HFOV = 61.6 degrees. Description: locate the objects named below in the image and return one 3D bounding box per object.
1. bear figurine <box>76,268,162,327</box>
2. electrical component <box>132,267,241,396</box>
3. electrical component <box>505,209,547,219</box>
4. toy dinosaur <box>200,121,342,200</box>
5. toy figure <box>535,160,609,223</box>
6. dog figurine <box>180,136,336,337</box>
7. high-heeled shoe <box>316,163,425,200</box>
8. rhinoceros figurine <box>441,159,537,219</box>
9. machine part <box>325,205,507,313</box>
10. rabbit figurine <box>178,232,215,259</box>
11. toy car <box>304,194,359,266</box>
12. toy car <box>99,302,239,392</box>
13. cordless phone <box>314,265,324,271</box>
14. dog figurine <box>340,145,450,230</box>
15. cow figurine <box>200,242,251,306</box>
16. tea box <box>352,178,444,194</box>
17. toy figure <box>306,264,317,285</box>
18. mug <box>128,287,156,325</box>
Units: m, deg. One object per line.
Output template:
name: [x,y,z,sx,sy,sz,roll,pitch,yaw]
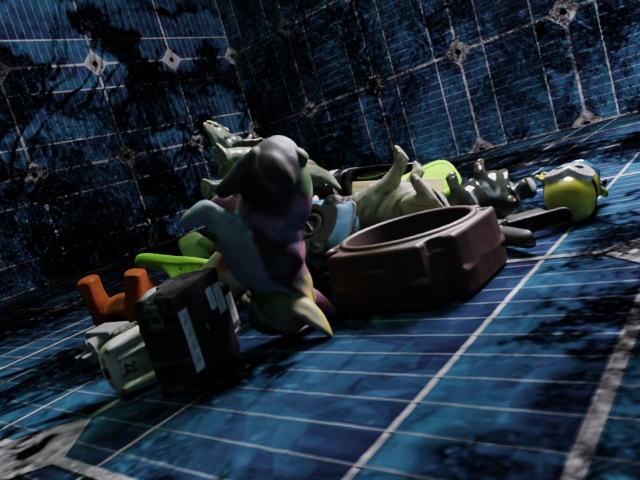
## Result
bear figurine: [-0.331,0.097,0.969,0.120,0.131,0.196,-8,15,5]
electrical component: [-0.146,0.098,0.625,0.058,0.114,0.134,-9,10,20]
electrical component: [0.333,-0.033,0.858,0.063,0.021,0.094,-16,8,5]
toy dinosaur: [-0.081,-0.124,1.005,0.405,0.131,0.192,20,23,33]
toy figure: [0.401,-0.079,0.840,0.082,0.089,0.180,-27,-7,30]
dog figurine: [-0.040,0.011,0.638,0.191,0.219,0.108,-42,7,10]
high-heeled shoe: [0.109,-0.125,1.151,0.249,0.086,0.145,-9,-2,-28]
rhinoceros figurine: [0.293,-0.079,0.931,0.190,0.112,0.073,-16,-35,-26]
machine part: [0.124,0.020,0.710,0.201,0.087,0.201,-10,9,41]
rabbit figurine: [-0.200,0.032,1.137,0.170,0.121,0.159,-22,16,-14]
toy car: [-0.002,-0.003,0.847,0.162,0.109,0.102,-1,-29,35]
toy car: [-0.182,0.121,0.683,0.056,0.073,0.202,-14,8,43]
cordless phone: [-0.055,-0.022,0.999,0.088,0.184,0.146,-60,-12,23]
dog figurine: [0.106,-0.032,0.880,0.190,0.172,0.121,-41,-44,18]
cow figurine: [-0.139,0.056,0.832,0.127,0.085,0.195,-25,-18,-51]
tea box: [0.148,-0.063,1.018,0.170,0.068,0.098,0,-26,8]
toy figure: [-0.056,0.071,0.821,0.058,0.064,0.154,15,17,22]
mug: [-0.220,0.116,0.774,0.109,0.080,0.107,-17,16,-38]
